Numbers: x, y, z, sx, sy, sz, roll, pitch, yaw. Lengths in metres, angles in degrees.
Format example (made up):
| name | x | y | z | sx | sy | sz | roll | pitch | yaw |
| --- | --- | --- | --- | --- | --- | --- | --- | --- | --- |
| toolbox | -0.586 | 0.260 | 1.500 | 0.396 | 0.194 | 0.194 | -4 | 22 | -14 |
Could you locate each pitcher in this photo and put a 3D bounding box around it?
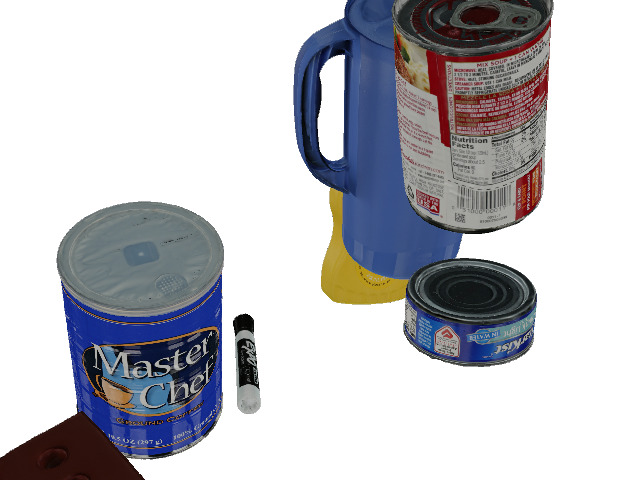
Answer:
| name | x | y | z | sx | sy | sz | roll | pitch | yaw |
| --- | --- | --- | --- | --- | --- | --- | --- | --- | --- |
| pitcher | 0.068 | -0.086 | 0.898 | 0.149 | 0.243 | 0.144 | 20 | 42 | 19 |

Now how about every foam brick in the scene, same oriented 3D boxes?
| name | x | y | z | sx | sy | sz | roll | pitch | yaw |
| --- | --- | --- | --- | --- | --- | --- | --- | --- | --- |
| foam brick | -0.109 | 0.130 | 0.497 | 0.052 | 0.051 | 0.078 | -29 | 42 | -28 |

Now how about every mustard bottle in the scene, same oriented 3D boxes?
| name | x | y | z | sx | sy | sz | roll | pitch | yaw |
| --- | --- | --- | --- | --- | --- | --- | --- | --- | --- |
| mustard bottle | 0.055 | -0.033 | 1.074 | 0.096 | 0.192 | 0.058 | -2 | 21 | -19 |

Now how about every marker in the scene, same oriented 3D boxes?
| name | x | y | z | sx | sy | sz | roll | pitch | yaw |
| --- | --- | --- | --- | --- | --- | --- | --- | --- | --- |
| marker | -0.063 | 0.100 | 0.896 | 0.020 | 0.020 | 0.121 | 0 | 31 | -7 |

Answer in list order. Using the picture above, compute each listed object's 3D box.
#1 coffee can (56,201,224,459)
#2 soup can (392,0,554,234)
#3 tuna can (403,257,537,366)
| name | x | y | z | sx | sy | sz | roll | pitch | yaw |
| --- | --- | --- | --- | --- | --- | --- | --- | --- | --- |
| coffee can | -0.115 | 0.060 | 0.704 | 0.103 | 0.140 | 0.103 | 2 | 40 | -2 |
| soup can | 0.069 | -0.061 | 0.483 | 0.068 | 0.102 | 0.068 | -5 | 42 | 4 |
| tuna can | 0.098 | 0.045 | 0.696 | 0.086 | 0.034 | 0.086 | 0 | 27 | 0 |
